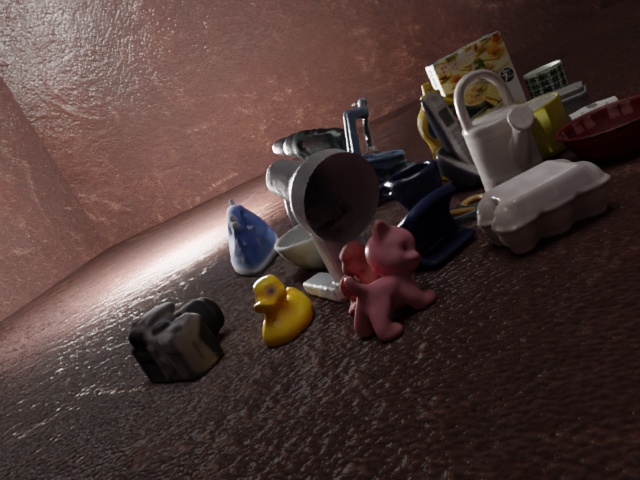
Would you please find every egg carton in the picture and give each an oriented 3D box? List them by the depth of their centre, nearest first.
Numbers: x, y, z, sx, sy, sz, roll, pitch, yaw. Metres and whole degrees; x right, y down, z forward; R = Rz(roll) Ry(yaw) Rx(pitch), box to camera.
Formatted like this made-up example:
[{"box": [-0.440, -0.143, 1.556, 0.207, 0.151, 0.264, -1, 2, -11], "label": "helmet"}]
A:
[{"box": [0.270, -0.045, 0.703, 0.150, 0.069, 0.107, -28, 14, -3], "label": "egg carton"}]

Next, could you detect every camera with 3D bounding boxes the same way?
[{"box": [-0.206, 0.137, 0.871, 0.142, 0.101, 0.137, -14, 19, 43], "label": "camera"}]

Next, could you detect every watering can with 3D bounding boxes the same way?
[{"box": [0.281, -0.177, 0.903, 0.101, 0.194, 0.172, -34, 15, -27], "label": "watering can"}]

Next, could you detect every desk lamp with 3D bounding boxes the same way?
[{"box": [0.008, -0.023, 0.814, 0.118, 0.214, 0.202, -33, 15, -22], "label": "desk lamp"}]

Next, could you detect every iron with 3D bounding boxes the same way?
[{"box": [-0.167, -0.015, 1.270, 0.118, 0.141, 0.258, -28, 14, -2], "label": "iron"}]

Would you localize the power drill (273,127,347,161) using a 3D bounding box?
[{"box": [0.004, -0.176, 1.398, 0.228, 0.208, 0.076, -15, 19, 42], "label": "power drill"}]

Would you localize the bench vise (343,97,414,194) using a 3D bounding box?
[{"box": [0.085, -0.174, 1.211, 0.208, 0.220, 0.121, -32, 15, -18], "label": "bench vise"}]

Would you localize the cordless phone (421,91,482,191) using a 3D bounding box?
[{"box": [0.256, -0.194, 1.036, 0.093, 0.185, 0.148, -14, 19, 42], "label": "cordless phone"}]

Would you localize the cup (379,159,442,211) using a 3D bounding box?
[{"box": [0.156, -0.069, 0.956, 0.117, 0.095, 0.092, -22, 15, 22], "label": "cup"}]

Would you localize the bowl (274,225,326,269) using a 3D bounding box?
[{"box": [0.009, 0.004, 1.009, 0.167, 0.075, 0.167, -26, 14, 7], "label": "bowl"}]

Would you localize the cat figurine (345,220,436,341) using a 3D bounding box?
[{"box": [0.076, 0.036, 0.670, 0.128, 0.118, 0.067, -37, 17, -35], "label": "cat figurine"}]

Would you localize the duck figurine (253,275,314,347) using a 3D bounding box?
[{"box": [-0.059, 0.088, 0.803, 0.077, 0.086, 0.105, -20, 15, 27], "label": "duck figurine"}]

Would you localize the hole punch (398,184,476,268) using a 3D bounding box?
[{"box": [0.142, -0.018, 0.801, 0.109, 0.091, 0.100, -35, 16, -30], "label": "hole punch"}]

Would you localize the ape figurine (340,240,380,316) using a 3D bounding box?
[{"box": [0.055, 0.044, 0.737, 0.076, 0.092, 0.077, -30, 14, -11], "label": "ape figurine"}]

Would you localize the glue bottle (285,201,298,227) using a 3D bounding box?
[{"box": [-0.054, -0.090, 1.266, 0.037, 0.173, 0.078, -18, 17, 33], "label": "glue bottle"}]
